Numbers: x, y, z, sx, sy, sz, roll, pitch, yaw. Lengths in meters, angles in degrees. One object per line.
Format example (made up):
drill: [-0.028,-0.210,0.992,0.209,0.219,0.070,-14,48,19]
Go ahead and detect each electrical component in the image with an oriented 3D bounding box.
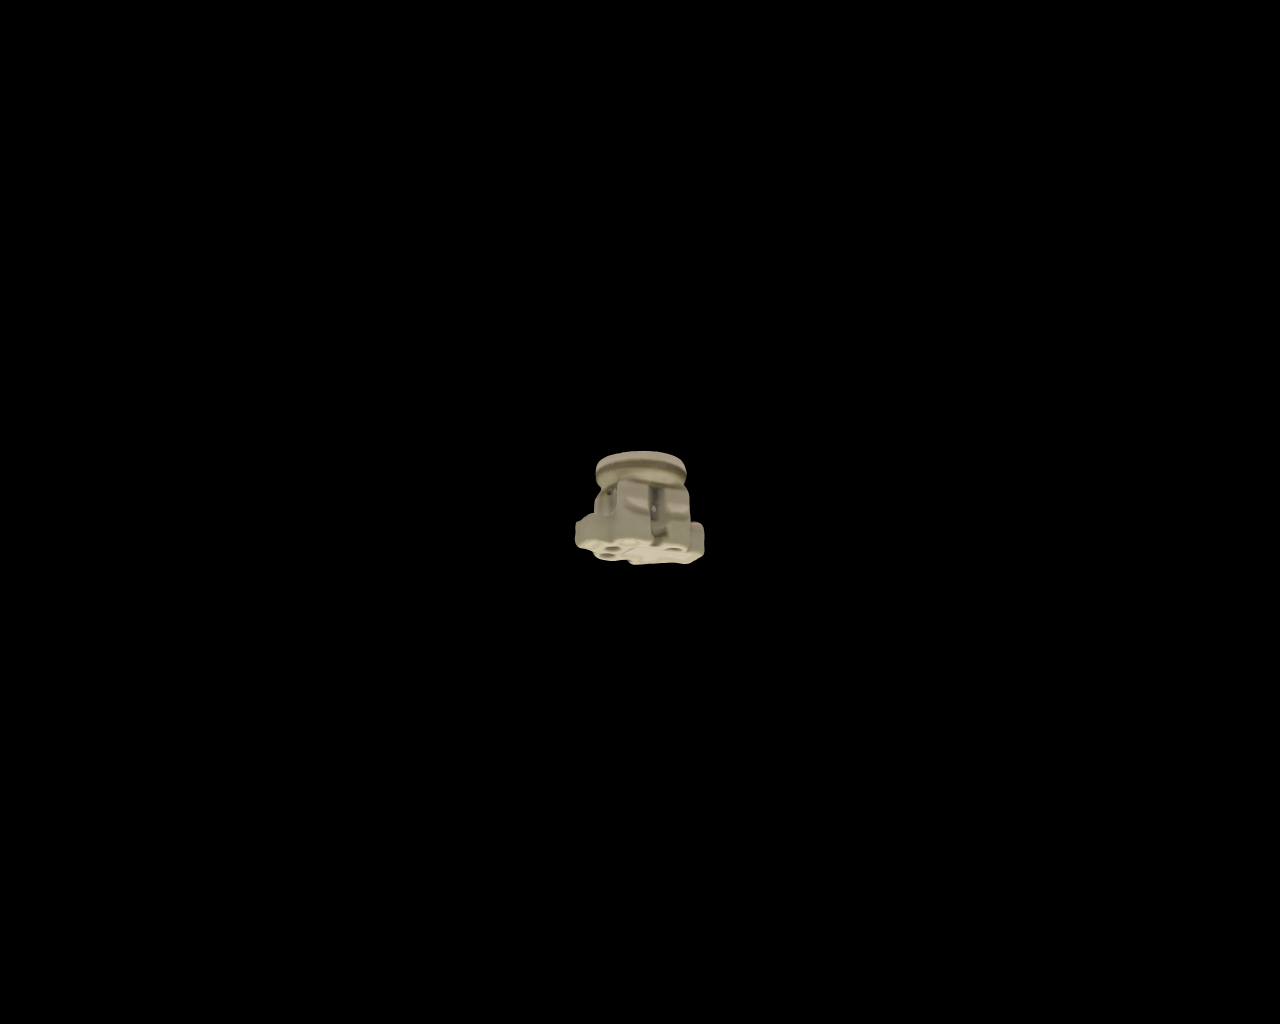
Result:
electrical component: [0.001,-0.003,0.650,0.078,0.057,0.058,8,-19,-24]
